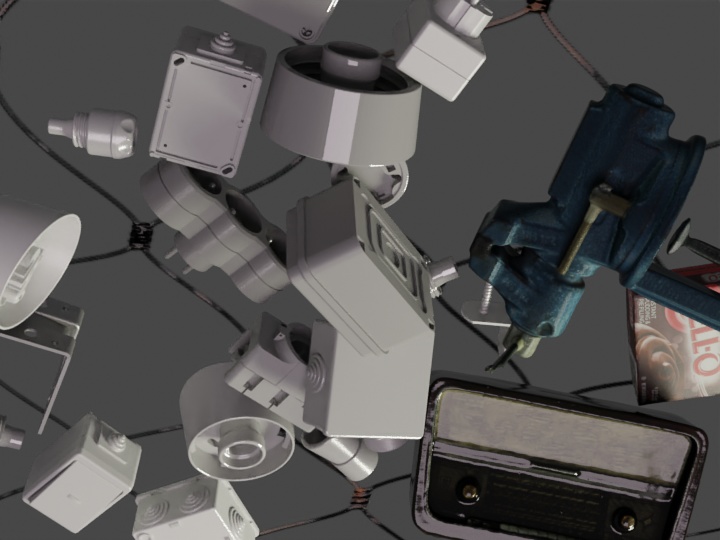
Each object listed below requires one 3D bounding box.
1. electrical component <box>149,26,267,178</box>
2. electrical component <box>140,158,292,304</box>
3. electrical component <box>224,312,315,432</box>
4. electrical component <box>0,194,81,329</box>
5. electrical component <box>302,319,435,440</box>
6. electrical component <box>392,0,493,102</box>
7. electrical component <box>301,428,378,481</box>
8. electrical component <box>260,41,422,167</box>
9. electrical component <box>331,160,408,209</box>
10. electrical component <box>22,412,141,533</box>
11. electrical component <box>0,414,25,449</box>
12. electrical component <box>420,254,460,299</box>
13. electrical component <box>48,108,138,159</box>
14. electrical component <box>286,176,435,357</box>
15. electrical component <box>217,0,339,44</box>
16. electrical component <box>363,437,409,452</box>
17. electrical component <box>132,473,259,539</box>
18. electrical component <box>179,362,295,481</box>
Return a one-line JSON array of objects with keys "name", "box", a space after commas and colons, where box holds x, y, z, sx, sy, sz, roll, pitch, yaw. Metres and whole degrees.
[{"name": "electrical component", "box": [-0.103, -0.123, 0.742, 0.062, 0.061, 0.096, 15, 122, -10]}, {"name": "electrical component", "box": [-0.115, -0.024, 0.812, 0.074, 0.052, 0.138, -35, 118, 20]}, {"name": "electrical component", "box": [-0.057, 0.081, 0.883, 0.089, 0.050, 0.055, 34, 117, -21]}, {"name": "electrical component", "box": [-0.256, -0.006, 0.798, 0.064, 0.099, 0.099, 22, 120, -7]}, {"name": "electrical component", "box": [0.005, 0.084, 0.845, 0.100, 0.048, 0.099, 7, 90, -29]}, {"name": "electrical component", "box": [0.062, -0.165, 0.714, 0.047, 0.065, 0.076, 29, 118, -18]}, {"name": "electrical component", "box": [-0.015, 0.154, 0.938, 0.044, 0.044, 0.065, -32, 123, 18]}, {"name": "electrical component", "box": [-0.010, -0.118, 0.722, 0.108, 0.108, 0.060, 8, 117, -6]}, {"name": "electrical component", "box": [0.006, -0.078, 0.781, 0.055, 0.047, 0.055, 0, 123, -1]}, {"name": "electrical component", "box": [-0.238, 0.176, 0.936, 0.096, 0.061, 0.062, -39, 116, 22]}, {"name": "electrical component", "box": [-0.320, 0.138, 0.921, 0.062, 0.048, 0.048, 18, 121, -20]}, {"name": "electrical component", "box": [0.046, 0.008, 0.841, 0.062, 0.043, 0.043, -21, 121, 10]}, {"name": "electrical component", "box": [-0.192, -0.100, 0.772, 0.061, 0.035, 0.035, 7, 123, -3]}, {"name": "electrical component", "box": [0.000, 0.000, 0.763, 0.057, 0.078, 0.113, -24, 132, 20]}, {"name": "electrical component", "box": [-0.053, -0.218, 0.683, 0.109, 0.056, 0.108, 23, 120, -15]}, {"name": "electrical component", "box": [0.016, 0.120, 0.913, 0.045, 0.045, 0.055, -16, 121, 9]}, {"name": "electrical component", "box": [-0.151, 0.241, 0.988, 0.100, 0.048, 0.099, -19, 121, 11]}, {"name": "electrical component", "box": [-0.104, 0.133, 0.923, 0.099, 0.064, 0.099, -6, 135, -6]}]
